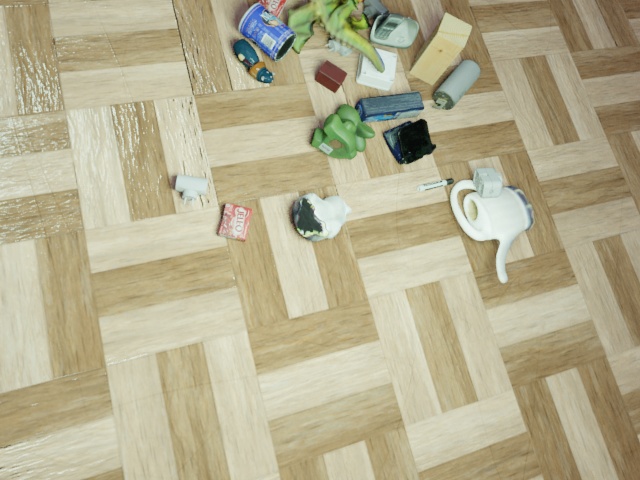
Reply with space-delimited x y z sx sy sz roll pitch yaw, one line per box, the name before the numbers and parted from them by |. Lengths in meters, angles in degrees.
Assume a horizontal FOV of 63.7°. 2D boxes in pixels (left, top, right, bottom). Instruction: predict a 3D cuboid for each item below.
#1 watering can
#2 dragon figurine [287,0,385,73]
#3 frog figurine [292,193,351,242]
watering can | 0.514 -0.042 1.477 0.225 0.355 0.101 -12 -33 -15
dragon figurine | 0.015 -0.642 1.544 0.241 0.412 0.122 -23 -6 18
frog figurine | 0.004 -0.070 1.394 0.120 0.138 0.161 -52 -11 32
